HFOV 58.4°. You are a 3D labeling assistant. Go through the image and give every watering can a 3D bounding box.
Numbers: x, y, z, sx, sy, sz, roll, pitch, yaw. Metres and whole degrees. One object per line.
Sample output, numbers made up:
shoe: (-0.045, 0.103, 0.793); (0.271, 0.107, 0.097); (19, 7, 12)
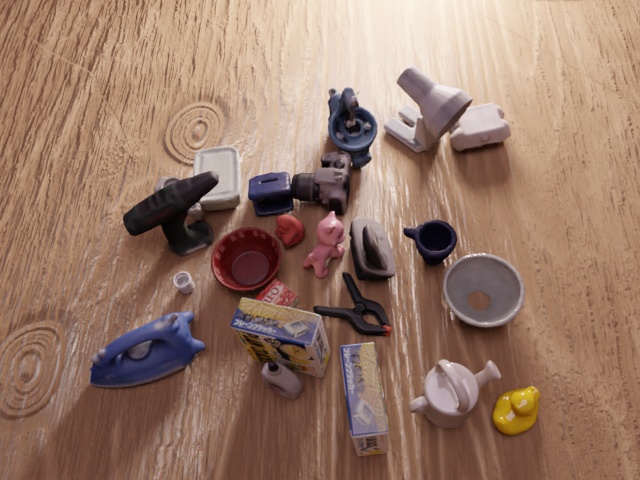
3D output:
watering can: (0.248, 0.275, 1.064); (0.173, 0.194, 0.100); (-41, 65, -15)

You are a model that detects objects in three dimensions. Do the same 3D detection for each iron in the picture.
iron: (-0.382, 0.228, 1.190); (0.258, 0.141, 0.118); (-25, 61, -7)

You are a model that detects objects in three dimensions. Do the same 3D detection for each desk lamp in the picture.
desk lamp: (0.252, -0.307, 1.371); (0.202, 0.214, 0.118); (39, 72, 24)

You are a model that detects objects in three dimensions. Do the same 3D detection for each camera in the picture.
camera: (0.003, -0.145, 1.375); (0.136, 0.101, 0.143); (3, 62, 8)

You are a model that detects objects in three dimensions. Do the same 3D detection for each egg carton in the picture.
egg carton: (0.391, -0.279, 1.423); (0.150, 0.069, 0.107); (-13, 61, -1)

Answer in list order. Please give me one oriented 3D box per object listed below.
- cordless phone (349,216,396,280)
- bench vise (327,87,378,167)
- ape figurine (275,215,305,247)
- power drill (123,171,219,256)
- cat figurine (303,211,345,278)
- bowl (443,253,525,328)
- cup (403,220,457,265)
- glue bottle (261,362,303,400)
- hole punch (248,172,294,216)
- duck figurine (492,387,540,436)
cordless phone: (0.110, -0.004, 1.237); (0.094, 0.185, 0.147); (-14, 61, -1)
bench vise: (0.055, -0.304, 1.388); (0.121, 0.220, 0.207); (-36, 64, -13)
ape figurine: (-0.076, -0.029, 1.325); (0.076, 0.092, 0.078); (1, 61, 7)
power drill: (-0.314, -0.055, 1.299); (0.230, 0.209, 0.075); (-24, 61, -7)
cat figurine: (0.012, 0.005, 1.282); (0.067, 0.118, 0.128); (31, 69, 21)
bowl: (0.341, 0.116, 1.209); (0.167, 0.075, 0.167); (-3, 61, 5)
cup: (0.239, 0.012, 1.266); (0.117, 0.095, 0.092); (17, 65, 15)
glue bottle: (-0.081, 0.266, 1.117); (0.078, 0.173, 0.037); (17, 65, 15)
hole punch: (-0.122, -0.123, 1.382); (0.108, 0.091, 0.101); (-10, 61, 1)
duck figurine: (0.377, 0.319, 1.087); (0.105, 0.086, 0.077); (-38, 64, -14)
